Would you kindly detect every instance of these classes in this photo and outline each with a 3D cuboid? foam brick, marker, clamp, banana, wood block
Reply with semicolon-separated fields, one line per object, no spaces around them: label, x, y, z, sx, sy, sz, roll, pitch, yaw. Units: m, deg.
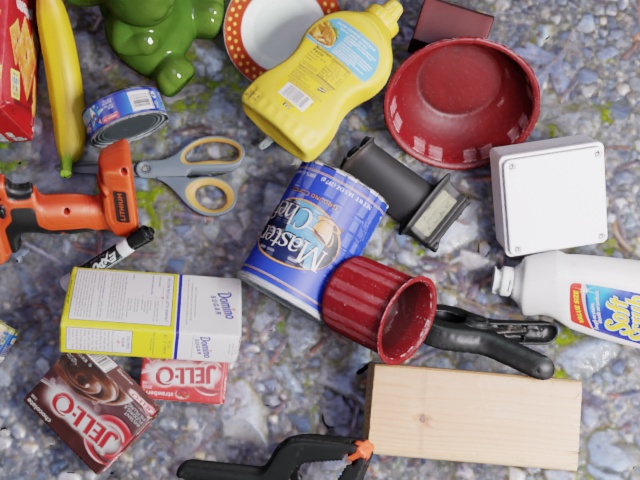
foam brick;0.140;-0.221;1.151;0.078;0.053;0.051;17;83;2
marker;-0.219;0.019;1.104;0.121;0.020;0.020;-31;84;20
clamp;0.163;0.100;1.085;0.171;0.120;0.039;7;102;3
banana;-0.268;-0.167;1.116;0.037;0.070;0.198;-9;102;-13
wood block;0.151;0.177;1.083;0.206;0.090;0.091;5;84;-1
clamp;-0.028;0.262;1.058;0.210;0.036;0.164;-28;88;24

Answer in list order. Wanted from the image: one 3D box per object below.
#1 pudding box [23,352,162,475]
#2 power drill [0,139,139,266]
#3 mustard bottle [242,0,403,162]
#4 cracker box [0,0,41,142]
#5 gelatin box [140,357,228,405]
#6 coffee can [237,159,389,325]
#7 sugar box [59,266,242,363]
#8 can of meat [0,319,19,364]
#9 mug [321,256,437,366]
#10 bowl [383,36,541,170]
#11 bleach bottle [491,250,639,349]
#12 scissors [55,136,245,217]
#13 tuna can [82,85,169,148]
pudding box;-0.231;0.168;1.086;0.113;0.039;0.090;44;105;7
power drill;-0.281;-0.053;1.070;0.187;0.184;0.057;-6;48;-6
mustard bottle;0.016;-0.175;1.083;0.096;0.058;0.191;40;77;14
cracker box;-0.327;-0.219;1.083;0.072;0.164;0.214;4;83;-4
gelatin box;-0.140;0.132;1.111;0.089;0.030;0.073;5;84;0
coffee can;-0.007;0.001;1.094;0.103;0.103;0.140;29;83;2
sugar box;-0.168;0.076;1.078;0.176;0.093;0.048;7;127;-8
can of meat;-0.373;0.106;1.096;0.102;0.057;0.084;30;80;1
mug;0.059;0.072;1.058;0.082;0.117;0.093;24;65;35
bowl;0.147;-0.153;1.116;0.162;0.162;0.055;5;40;-1
bleach bottle;0.303;0.066;1.104;0.251;0.068;0.103;8;127;5
scissors;-0.175;-0.058;1.141;0.201;0.016;0.096;-14;84;-3
tuna can;-0.204;-0.129;1.114;0.086;0.086;0.034;-21;82;-4
